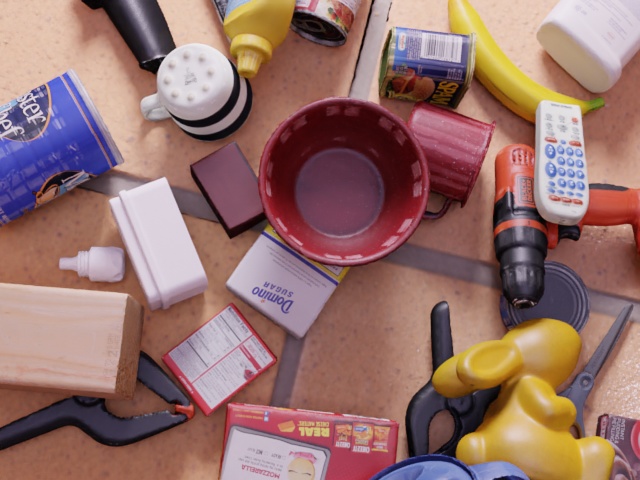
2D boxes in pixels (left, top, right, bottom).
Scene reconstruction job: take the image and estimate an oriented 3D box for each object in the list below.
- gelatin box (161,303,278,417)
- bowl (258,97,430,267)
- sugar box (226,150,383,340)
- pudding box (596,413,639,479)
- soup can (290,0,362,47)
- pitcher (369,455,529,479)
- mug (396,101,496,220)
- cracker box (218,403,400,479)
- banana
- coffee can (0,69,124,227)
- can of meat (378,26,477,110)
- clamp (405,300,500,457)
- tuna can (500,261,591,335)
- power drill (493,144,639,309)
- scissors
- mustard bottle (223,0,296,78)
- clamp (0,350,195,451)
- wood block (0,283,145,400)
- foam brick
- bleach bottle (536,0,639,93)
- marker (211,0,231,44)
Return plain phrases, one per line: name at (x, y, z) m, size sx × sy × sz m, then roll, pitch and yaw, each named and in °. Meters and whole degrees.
gelatin box at (-0.097, 0.116, 1.037) m, size 0.089 × 0.030 × 0.073 m, roll -38°, pitch 84°, yaw -10°
bowl at (0.021, -0.051, 1.014) m, size 0.162 × 0.055 × 0.162 m, roll 1°, pitch 81°, yaw -4°
sugar box at (-0.007, 0.001, 1.057) m, size 0.093 × 0.048 × 0.176 m, roll 35°, pitch 82°, yaw 1°
pudding box at (0.315, 0.234, 1.050) m, size 0.090 × 0.039 × 0.113 m, roll 11°, pitch 79°, yaw -3°
soup can at (0.013, -0.259, 1.090) m, size 0.068 × 0.068 × 0.102 m, roll 22°, pitch 79°, yaw -1°
pitcher at (0.133, 0.312, 0.937) m, size 0.242 × 0.149 × 0.144 m, roll 59°, pitch 44°, yaw -23°
mug at (0.116, -0.078, 1.065) m, size 0.081 × 0.093 × 0.117 m, roll 20°, pitch 107°, yaw 3°
cracker box at (-0.019, 0.267, 0.999) m, size 0.164 × 0.072 × 0.213 m, roll 6°, pitch 81°, yaw -4°
banana at (0.199, -0.175, 1.112) m, size 0.198 × 0.037 × 0.069 m, roll 38°, pitch 61°, yaw 0°
coffee can at (-0.273, -0.086, 1.017) m, size 0.140 × 0.103 × 0.103 m, roll -29°, pitch 84°, yaw -9°
can of meat at (0.105, -0.173, 1.068) m, size 0.084 × 0.102 × 0.057 m, roll 7°, pitch 80°, yaw -2°
clamp at (0.144, 0.157, 1.049) m, size 0.120 × 0.039 × 0.171 m, roll 19°, pitch 82°, yaw 2°
tuna can at (0.225, 0.065, 1.073) m, size 0.086 × 0.034 × 0.086 m, roll 1°, pitch 80°, yaw -5°
power drill at (0.262, -0.006, 1.052) m, size 0.187 × 0.057 × 0.184 m, roll 8°, pitch 58°, yaw -7°
scissors at (0.244, 0.144, 1.070) m, size 0.096 × 0.016 × 0.201 m, roll 19°, pitch 79°, yaw -2°
mustard bottle at (-0.055, -0.248, 1.055) m, size 0.058 × 0.096 × 0.191 m, roll 22°, pitch 68°, yaw -31°
clamp at (-0.226, 0.151, 1.016) m, size 0.210 × 0.036 × 0.164 m, roll 19°, pitch 80°, yaw 2°
wood block at (-0.272, 0.089, 0.964) m, size 0.206 × 0.091 × 0.090 m, roll 5°, pitch 78°, yaw 3°
foam brick at (-0.087, -0.048, 1.054) m, size 0.051 × 0.053 × 0.078 m, roll -31°, pitch 83°, yaw -9°
bleach bottle at (0.344, -0.276, 1.127) m, size 0.102 × 0.068 × 0.250 m, roll 44°, pitch 77°, yaw 2°
marker at (-0.108, -0.260, 1.104) m, size 0.020 × 0.020 × 0.121 m, roll -23°, pitch 83°, yaw -9°
